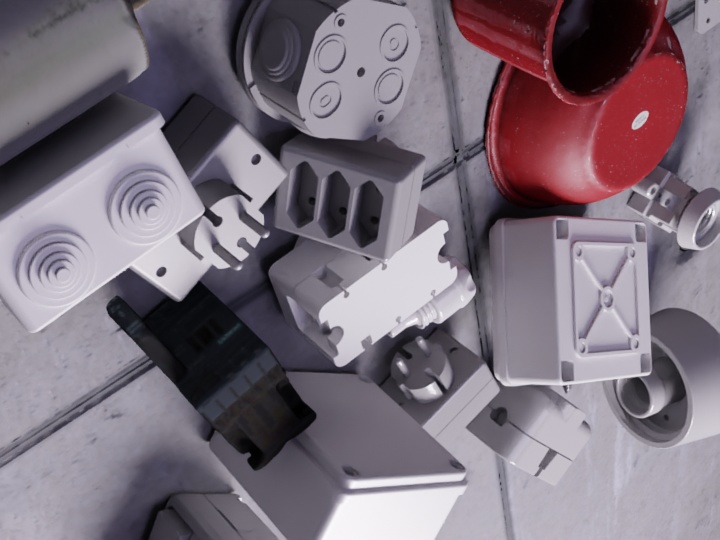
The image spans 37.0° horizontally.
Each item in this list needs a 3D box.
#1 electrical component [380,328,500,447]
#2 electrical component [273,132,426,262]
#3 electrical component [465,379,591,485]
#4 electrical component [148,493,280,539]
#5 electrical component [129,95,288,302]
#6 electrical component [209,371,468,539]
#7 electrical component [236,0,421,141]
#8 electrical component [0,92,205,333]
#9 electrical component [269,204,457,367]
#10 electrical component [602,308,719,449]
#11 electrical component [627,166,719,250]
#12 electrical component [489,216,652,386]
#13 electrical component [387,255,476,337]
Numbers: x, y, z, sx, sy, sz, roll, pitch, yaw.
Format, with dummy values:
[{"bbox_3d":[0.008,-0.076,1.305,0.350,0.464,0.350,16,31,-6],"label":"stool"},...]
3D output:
[{"bbox_3d":[0.044,0.070,0.697,0.066,0.047,0.076,-44,139,-10],"label":"electrical component"},{"bbox_3d":[0.001,-0.048,0.567,0.076,0.066,0.047,-47,150,-56],"label":"electrical component"},{"bbox_3d":[0.129,0.115,0.805,0.059,0.054,0.095,-55,140,1],"label":"electrical component"},{"bbox_3d":[-0.097,0.187,0.634,0.061,0.062,0.096,13,107,-48],"label":"electrical component"},{"bbox_3d":[-0.070,-0.025,0.499,0.083,0.076,0.047,-50,140,-4],"label":"electrical component"},{"bbox_3d":[-0.013,0.111,0.625,0.109,0.109,0.056,8,114,-46],"label":"electrical component"},{"bbox_3d":[-0.015,-0.103,0.516,0.080,0.051,0.080,-24,132,-30],"label":"electrical component"},{"bbox_3d":[-0.121,-0.028,0.433,0.100,0.100,0.048,-38,124,-18],"label":"electrical component"},{"bbox_3d":[0.000,0.000,0.599,0.089,0.056,0.050,-36,137,-19],"label":"electrical component"},{"bbox_3d":[0.239,0.089,0.854,0.060,0.108,0.108,-16,127,-29],"label":"electrical component"},{"bbox_3d":[0.237,-0.045,0.794,0.066,0.055,0.048,22,101,-49],"label":"electrical component"},{"bbox_3d":[0.142,0.020,0.716,0.109,0.056,0.108,0,87,-43],"label":"electrical component"},{"bbox_3d":[0.040,0.019,0.668,0.061,0.035,0.035,-37,137,-16],"label":"electrical component"}]
